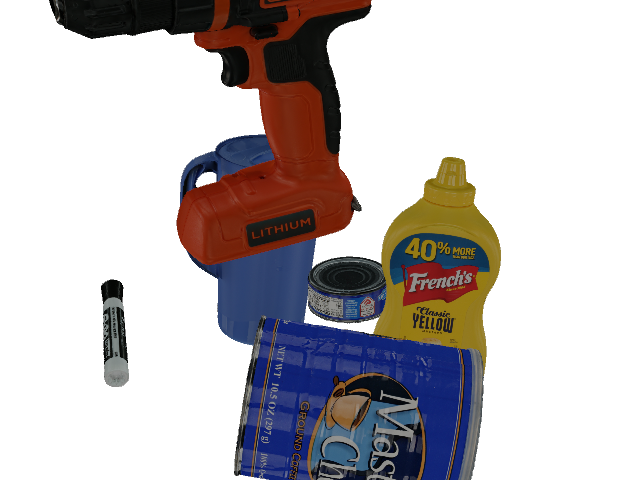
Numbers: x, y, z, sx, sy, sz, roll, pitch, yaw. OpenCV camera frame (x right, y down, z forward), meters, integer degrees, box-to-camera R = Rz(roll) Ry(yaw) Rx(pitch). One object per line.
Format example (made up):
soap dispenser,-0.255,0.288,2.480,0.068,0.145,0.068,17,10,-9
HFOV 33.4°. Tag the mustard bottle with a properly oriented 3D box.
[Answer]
mustard bottle,0.096,0.027,0.870,0.096,0.192,0.058,7,18,6

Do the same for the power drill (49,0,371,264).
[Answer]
power drill,-0.046,-0.080,0.580,0.184,0.188,0.057,-14,39,-19

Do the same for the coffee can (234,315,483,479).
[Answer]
coffee can,0.023,0.108,0.673,0.140,0.103,0.103,9,0,1

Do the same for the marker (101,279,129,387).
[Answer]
marker,-0.168,0.072,0.870,0.020,0.020,0.121,0,35,-13

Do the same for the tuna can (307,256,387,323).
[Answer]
tuna can,0.029,0.049,1.086,0.086,0.034,0.086,-2,25,1

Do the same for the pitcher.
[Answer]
pitcher,-0.076,0.001,1.291,0.149,0.243,0.144,18,26,28
